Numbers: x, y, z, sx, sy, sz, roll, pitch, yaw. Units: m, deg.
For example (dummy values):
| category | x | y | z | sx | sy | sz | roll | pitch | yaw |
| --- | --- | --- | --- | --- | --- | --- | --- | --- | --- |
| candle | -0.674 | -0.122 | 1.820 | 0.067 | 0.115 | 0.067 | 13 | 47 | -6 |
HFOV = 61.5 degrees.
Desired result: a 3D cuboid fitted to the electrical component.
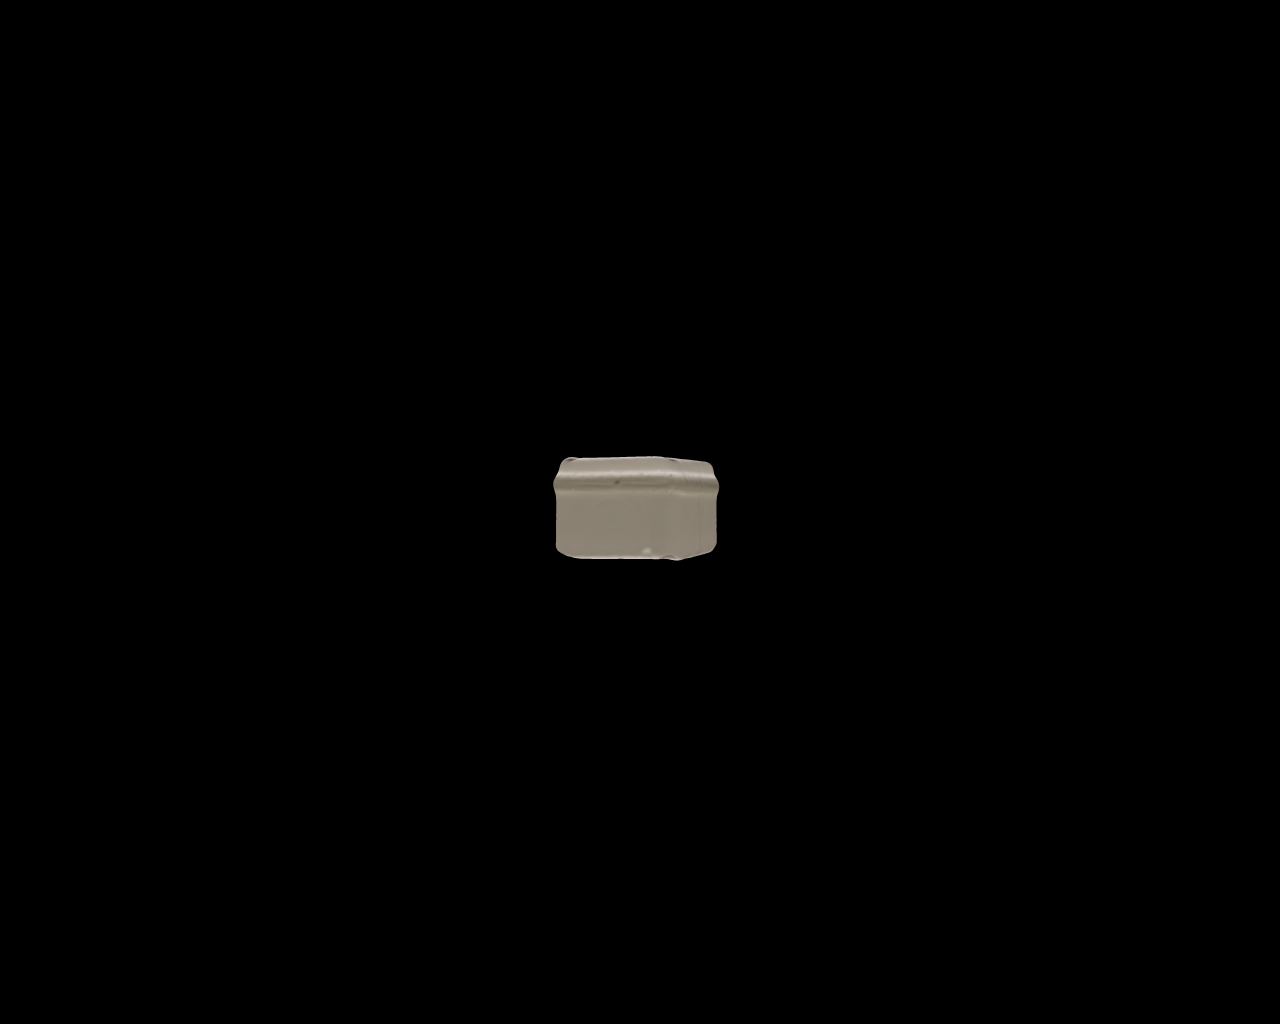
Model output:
| category | x | y | z | sx | sy | sz | roll | pitch | yaw |
| --- | --- | --- | --- | --- | --- | --- | --- | --- | --- |
| electrical component | 0.001 | -0.003 | 0.650 | 0.078 | 0.057 | 0.113 | 0 | 0 | 15 |
